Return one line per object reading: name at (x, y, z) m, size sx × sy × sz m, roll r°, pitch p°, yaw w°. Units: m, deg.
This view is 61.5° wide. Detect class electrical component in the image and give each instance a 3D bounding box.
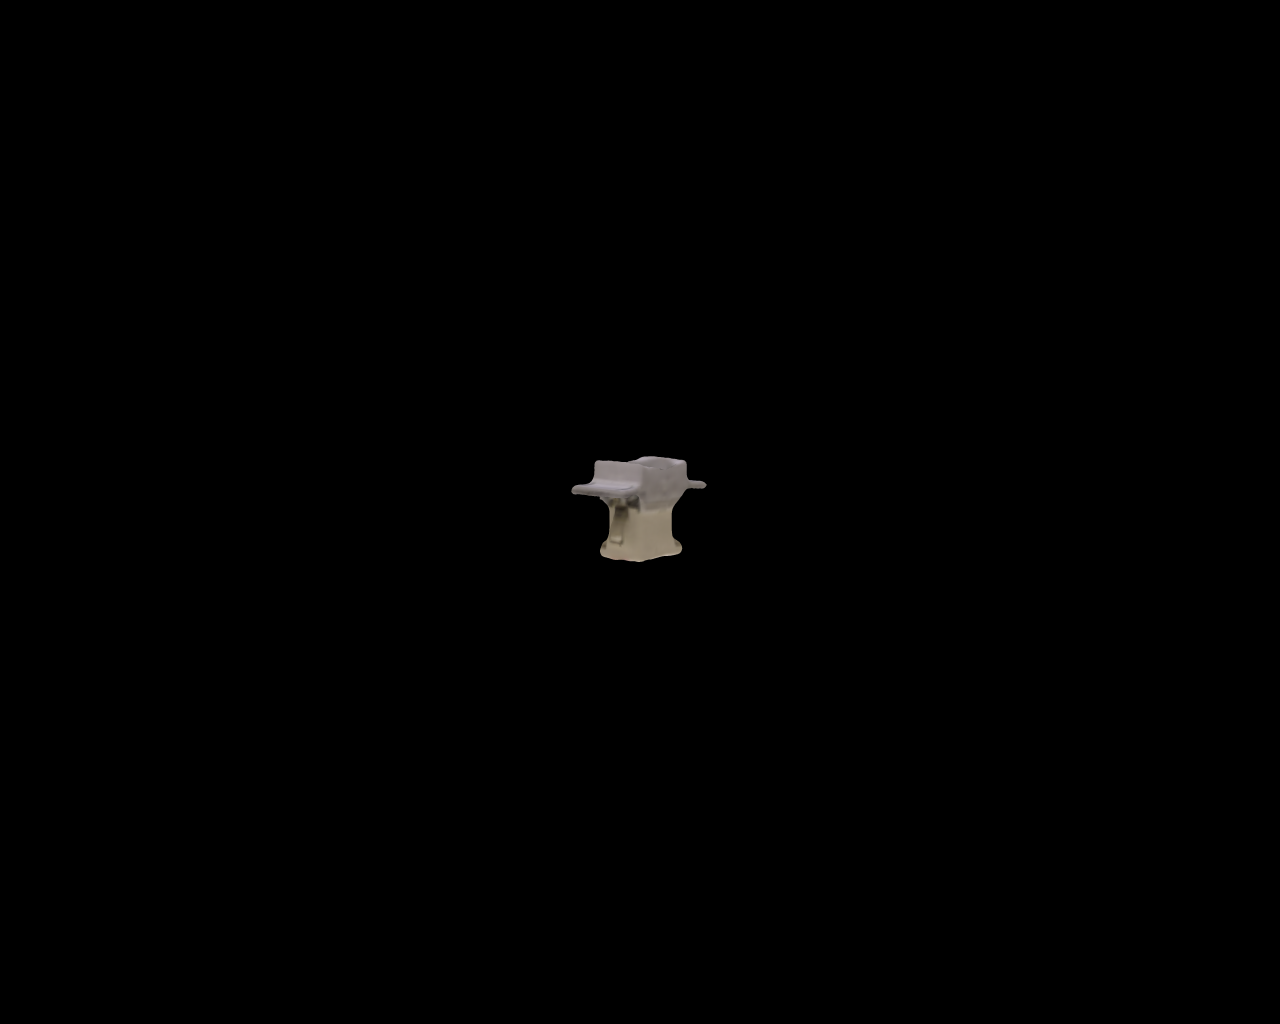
electrical component at (0.001, -0.003, 0.650) m, size 0.042 × 0.063 × 0.081 m, roll 6°, pitch 9°, yaw 43°
